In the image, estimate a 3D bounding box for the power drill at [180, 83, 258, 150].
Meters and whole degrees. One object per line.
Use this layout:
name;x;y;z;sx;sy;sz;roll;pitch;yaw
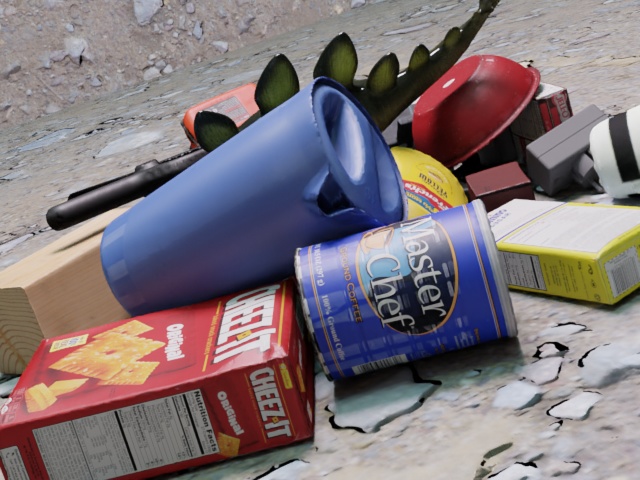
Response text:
power drill;-0.103;-0.102;1.283;0.184;0.057;0.188;-29;-24;-26

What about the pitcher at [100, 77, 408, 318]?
pitcher;-0.057;-0.024;0.882;0.243;0.145;0.149;-28;-25;24

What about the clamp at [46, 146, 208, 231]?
clamp;-0.179;-0.059;1.092;0.210;0.036;0.164;-20;10;5

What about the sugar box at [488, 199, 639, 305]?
sugar box;0.191;0.006;0.856;0.093;0.048;0.177;-26;16;-28

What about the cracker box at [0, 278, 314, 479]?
cracker box;-0.115;0.105;0.787;0.214;0.072;0.164;-15;17;4

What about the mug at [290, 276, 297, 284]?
mug;-0.007;0.001;0.992;0.117;0.081;0.093;0;24;42

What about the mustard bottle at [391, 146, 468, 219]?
mustard bottle;0.084;-0.021;0.964;0.058;0.096;0.191;-50;6;24

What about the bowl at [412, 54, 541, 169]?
bowl;0.150;-0.144;1.120;0.162;0.055;0.162;-39;17;14

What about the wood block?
wood block;-0.230;0.044;1.056;0.090;0.091;0.205;-5;21;37

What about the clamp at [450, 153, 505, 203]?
clamp;0.156;-0.062;1.112;0.120;0.039;0.172;-35;24;-23

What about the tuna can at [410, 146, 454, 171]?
tuna can;0.110;-0.082;1.223;0.086;0.034;0.086;-15;17;5

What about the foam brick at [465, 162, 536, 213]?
foam brick;0.169;-0.034;0.988;0.053;0.051;0.078;-15;17;6

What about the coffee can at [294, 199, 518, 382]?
coffee can;0.063;0.037;0.778;0.140;0.103;0.103;-15;17;7

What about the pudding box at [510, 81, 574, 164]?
pudding box;0.235;-0.119;1.127;0.039;0.090;0.113;-20;17;-7
